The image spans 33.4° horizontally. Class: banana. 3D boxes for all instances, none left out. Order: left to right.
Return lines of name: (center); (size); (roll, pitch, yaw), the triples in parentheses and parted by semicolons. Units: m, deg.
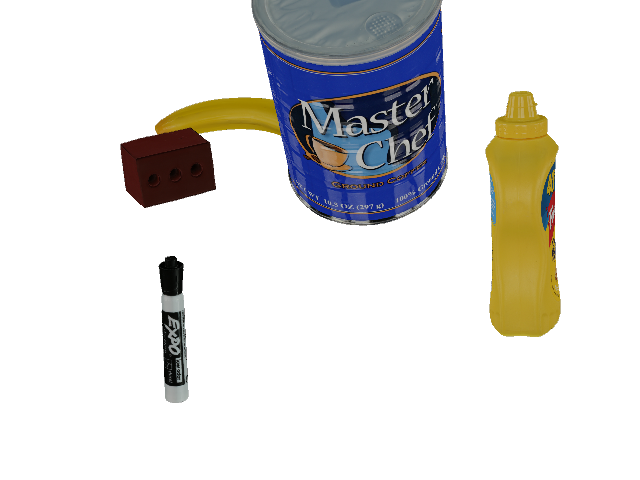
banana: (-0.092, -0.138, 1.230); (0.198, 0.037, 0.069); (8, 42, 18)

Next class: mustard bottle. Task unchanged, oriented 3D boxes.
mustard bottle: (0.164, -0.025, 0.867); (0.058, 0.192, 0.096); (1, 18, 17)

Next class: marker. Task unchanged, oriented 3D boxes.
marker: (-0.114, 0.070, 0.832); (0.020, 0.121, 0.020); (0, 21, 0)

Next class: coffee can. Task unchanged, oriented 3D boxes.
coffee can: (0.022, -0.091, 0.622); (0.103, 0.102, 0.140); (0, -37, 9)

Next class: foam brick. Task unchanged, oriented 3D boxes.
foam brick: (-0.150, -0.072, 1.048); (0.078, 0.053, 0.051); (-17, 30, -22)
